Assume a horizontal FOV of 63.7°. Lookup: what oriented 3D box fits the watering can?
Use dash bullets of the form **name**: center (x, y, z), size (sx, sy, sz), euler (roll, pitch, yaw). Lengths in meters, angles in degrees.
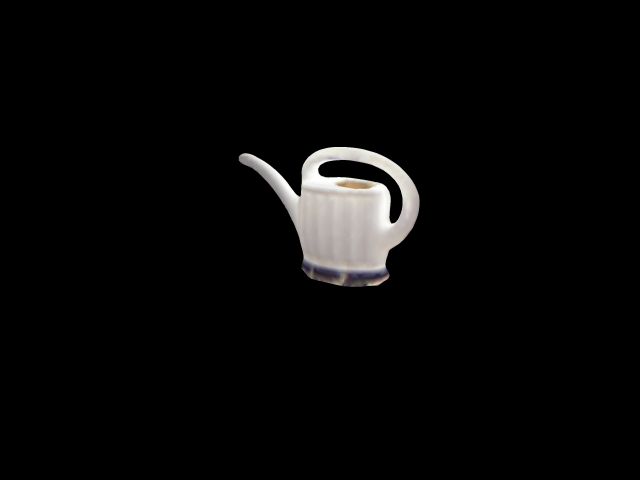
- **watering can**: center (0.003, -0.043, 0.850), size (0.348, 0.222, 0.105), euler (9, 15, 35)
